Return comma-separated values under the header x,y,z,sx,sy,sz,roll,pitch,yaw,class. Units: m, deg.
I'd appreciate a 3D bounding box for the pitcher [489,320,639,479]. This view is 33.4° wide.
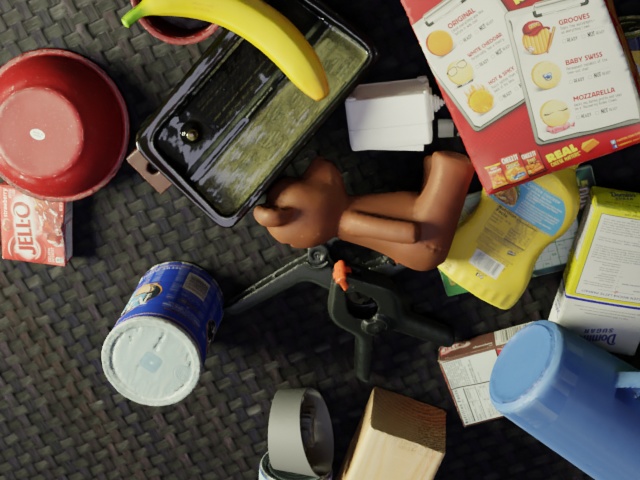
x,y,z,sx,sy,sz,roll,pitch,yaw,class
0.304,0.180,1.101,0.242,0.145,0.149,32,97,-19,pitcher

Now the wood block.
x,y,z,sx,sy,sz,roll,pitch,yaw,class
0.066,0.285,1.221,0.090,0.090,0.206,19,114,-2,wood block

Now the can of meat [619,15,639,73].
x,y,z,sx,sy,sz,roll,pitch,yaw,class
0.267,-0.162,1.024,0.102,0.057,0.084,-9,114,11,can of meat

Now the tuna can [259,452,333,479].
x,y,z,sx,sy,sz,roll,pitch,yaw,class
-0.028,0.272,1.228,0.086,0.086,0.034,5,112,4,tuna can

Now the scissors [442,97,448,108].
x,y,z,sx,sy,sz,roll,pitch,yaw,class
0.183,-0.209,1.035,0.096,0.016,0.202,21,114,-4,scissors

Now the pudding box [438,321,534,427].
x,y,z,sx,sy,sz,roll,pitch,yaw,class
0.197,0.149,1.176,0.114,0.039,0.090,-16,112,15,pudding box

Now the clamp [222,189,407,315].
x,y,z,sx,sy,sz,roll,pitch,yaw,class
-0.007,0.001,1.135,0.210,0.036,0.164,-2,112,5,clamp

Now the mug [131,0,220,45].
x,y,z,sx,sy,sz,roll,pitch,yaw,class
-0.116,-0.246,1.016,0.117,0.081,0.093,-25,108,16,mug

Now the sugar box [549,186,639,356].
x,y,z,sx,sy,sz,roll,pitch,yaw,class
0.301,0.034,1.097,0.093,0.048,0.176,10,127,0,sugar box

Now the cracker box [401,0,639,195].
x,y,z,sx,sy,sz,roll,pitch,yaw,class
0.189,-0.168,0.963,0.164,0.072,0.213,-20,107,22,cracker box

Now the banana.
x,y,z,sx,sy,sz,roll,pitch,yaw,class
-0.075,-0.191,0.965,0.197,0.037,0.070,20,99,-7,banana

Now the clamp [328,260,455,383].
x,y,z,sx,sy,sz,roll,pitch,yaw,class
0.054,0.090,1.148,0.120,0.039,0.171,-36,123,17,clamp

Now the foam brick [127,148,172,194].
x,y,z,sx,sy,sz,roll,pitch,yaw,class
-0.151,-0.096,1.101,0.078,0.051,0.053,-40,104,20,foam brick

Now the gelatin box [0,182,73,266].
x,y,z,sx,sy,sz,roll,pitch,yaw,class
-0.309,-0.019,1.164,0.073,0.030,0.089,7,113,4,gelatin box

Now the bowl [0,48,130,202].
x,y,z,sx,sy,sz,roll,pitch,yaw,class
-0.279,-0.113,1.091,0.162,0.055,0.162,1,103,3,bowl

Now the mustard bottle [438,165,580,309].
x,y,z,sx,sy,sz,roll,pitch,yaw,class
0.203,-0.030,1.071,0.096,0.058,0.192,34,111,6,mustard bottle

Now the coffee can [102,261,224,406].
x,y,z,sx,sy,sz,roll,pitch,yaw,class
-0.164,0.097,1.137,0.103,0.140,0.103,2,114,5,coffee can

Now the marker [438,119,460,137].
x,y,z,sx,sy,sz,roll,pitch,yaw,class
0.180,-0.114,1.074,0.121,0.020,0.020,0,113,7,marker
